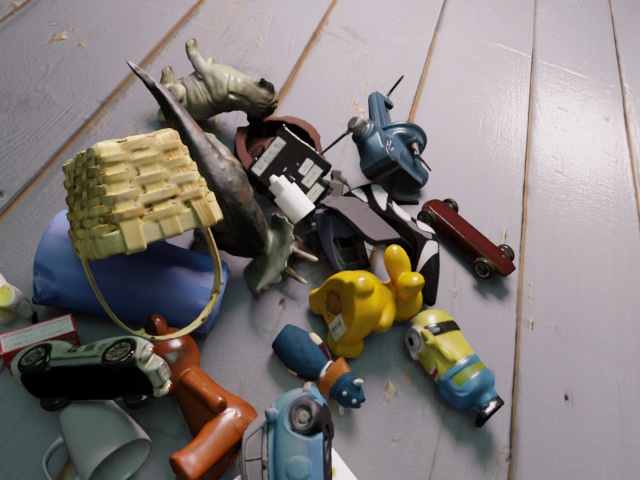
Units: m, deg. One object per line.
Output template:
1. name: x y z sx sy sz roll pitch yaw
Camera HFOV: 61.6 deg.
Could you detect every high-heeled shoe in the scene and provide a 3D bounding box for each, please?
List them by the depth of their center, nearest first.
1. high-heeled shoe: 0.119 0.001 0.929 0.145 0.086 0.249 1 52 -7

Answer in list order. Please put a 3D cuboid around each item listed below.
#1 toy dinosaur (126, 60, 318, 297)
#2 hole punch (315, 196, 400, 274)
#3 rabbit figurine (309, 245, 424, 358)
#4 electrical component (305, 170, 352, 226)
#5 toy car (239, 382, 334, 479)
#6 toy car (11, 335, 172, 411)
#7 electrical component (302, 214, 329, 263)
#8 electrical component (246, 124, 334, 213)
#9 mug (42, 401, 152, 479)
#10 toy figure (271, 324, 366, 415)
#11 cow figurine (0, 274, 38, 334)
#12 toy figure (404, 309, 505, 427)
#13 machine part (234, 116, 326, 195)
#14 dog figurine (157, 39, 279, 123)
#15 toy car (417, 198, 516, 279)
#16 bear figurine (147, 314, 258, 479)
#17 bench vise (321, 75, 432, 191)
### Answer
1. toy dinosaur: -0.133 -0.053 0.756 0.192 0.404 0.131 34 76 36
2. hole punch: 0.050 -0.009 0.880 0.116 0.092 0.142 48 29 22
3. rabbit figurine: 0.091 0.085 0.826 0.173 0.162 0.122 5 39 -35
4. electrical component: 0.015 -0.073 0.946 0.078 0.045 0.102 3 90 9
5. toy car: -0.038 0.247 0.606 0.103 0.109 0.162 -5 62 10
6. toy car: -0.263 0.151 0.617 0.202 0.073 0.056 -7 28 16
7. electrical component: -0.002 -0.003 0.900 0.094 0.021 0.063 53 17 -2
8. electrical component: -0.045 -0.107 0.897 0.134 0.115 0.058 41 8 -3
9. mug: -0.274 0.238 0.638 0.109 0.080 0.107 -34 55 -26
10. toy figure: 0.002 0.181 0.766 0.154 0.064 0.058 36 38 12
11. cow figurine: -0.439 0.069 0.709 0.168 0.098 0.068 34 69 27
12. toy figure: 0.202 0.187 0.811 0.089 0.082 0.180 -17 55 -40
13. machine part: -0.077 -0.157 0.999 0.179 0.056 0.179 7 54 -10
14. dog figurine: -0.189 -0.249 0.982 0.191 0.172 0.121 38 13 17
15. toy car: 0.266 -0.001 0.986 0.089 0.053 0.202 -24 60 -42
16. bear figurine: -0.175 0.197 0.667 0.196 0.120 0.132 38 57 15
17. bench vise: 0.120 -0.204 1.026 0.223 0.129 0.241 21 49 -32
